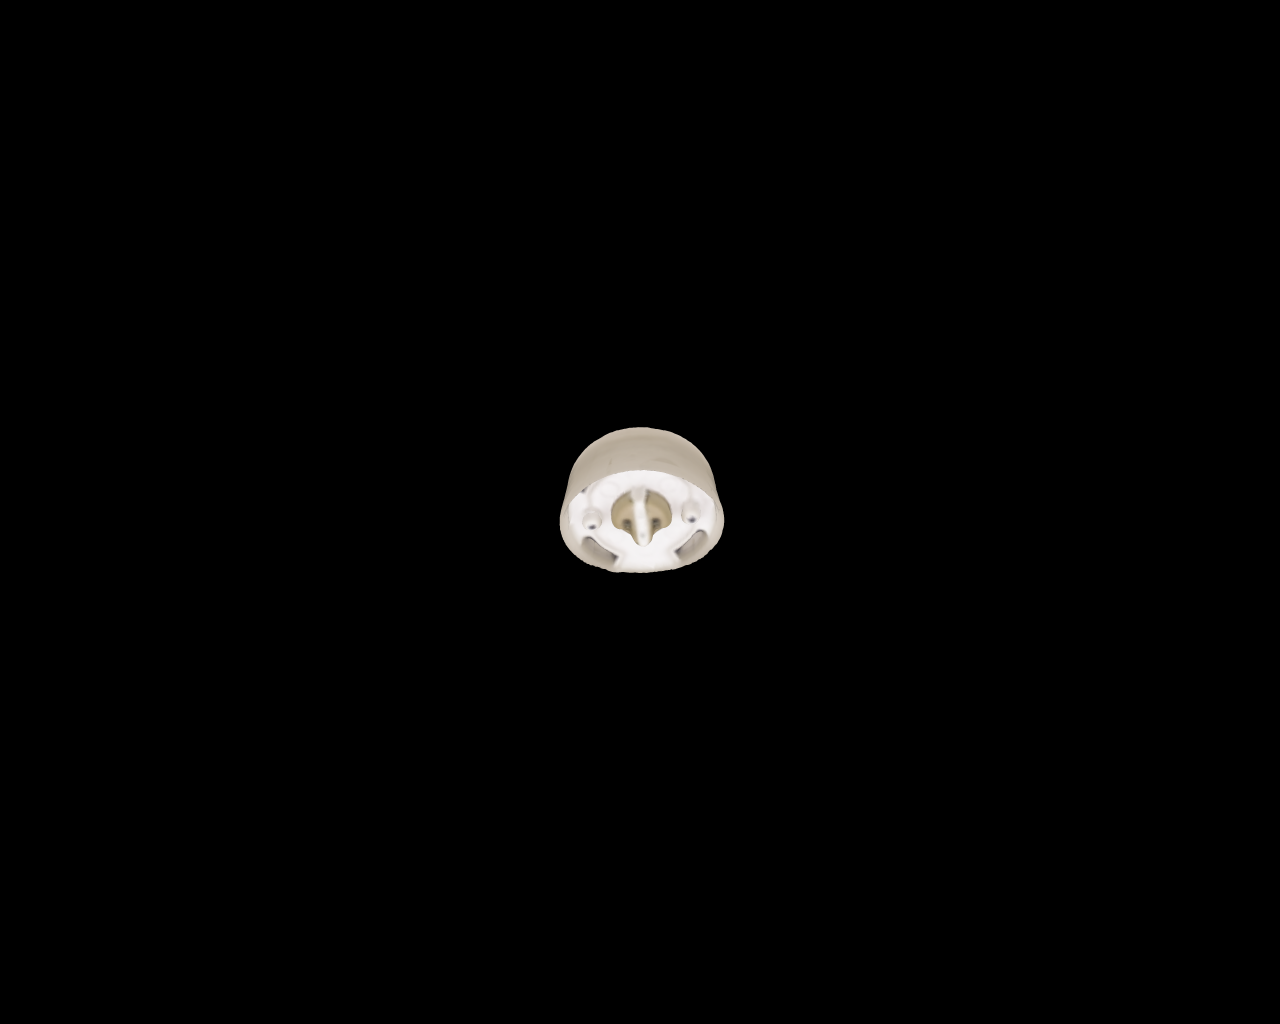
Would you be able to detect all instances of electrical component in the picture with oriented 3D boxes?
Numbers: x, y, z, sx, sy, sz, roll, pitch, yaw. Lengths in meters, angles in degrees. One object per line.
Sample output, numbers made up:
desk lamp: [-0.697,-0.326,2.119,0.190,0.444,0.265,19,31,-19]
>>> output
electrical component: [0.001,-0.003,0.650,0.099,0.099,0.064,0,37,0]
